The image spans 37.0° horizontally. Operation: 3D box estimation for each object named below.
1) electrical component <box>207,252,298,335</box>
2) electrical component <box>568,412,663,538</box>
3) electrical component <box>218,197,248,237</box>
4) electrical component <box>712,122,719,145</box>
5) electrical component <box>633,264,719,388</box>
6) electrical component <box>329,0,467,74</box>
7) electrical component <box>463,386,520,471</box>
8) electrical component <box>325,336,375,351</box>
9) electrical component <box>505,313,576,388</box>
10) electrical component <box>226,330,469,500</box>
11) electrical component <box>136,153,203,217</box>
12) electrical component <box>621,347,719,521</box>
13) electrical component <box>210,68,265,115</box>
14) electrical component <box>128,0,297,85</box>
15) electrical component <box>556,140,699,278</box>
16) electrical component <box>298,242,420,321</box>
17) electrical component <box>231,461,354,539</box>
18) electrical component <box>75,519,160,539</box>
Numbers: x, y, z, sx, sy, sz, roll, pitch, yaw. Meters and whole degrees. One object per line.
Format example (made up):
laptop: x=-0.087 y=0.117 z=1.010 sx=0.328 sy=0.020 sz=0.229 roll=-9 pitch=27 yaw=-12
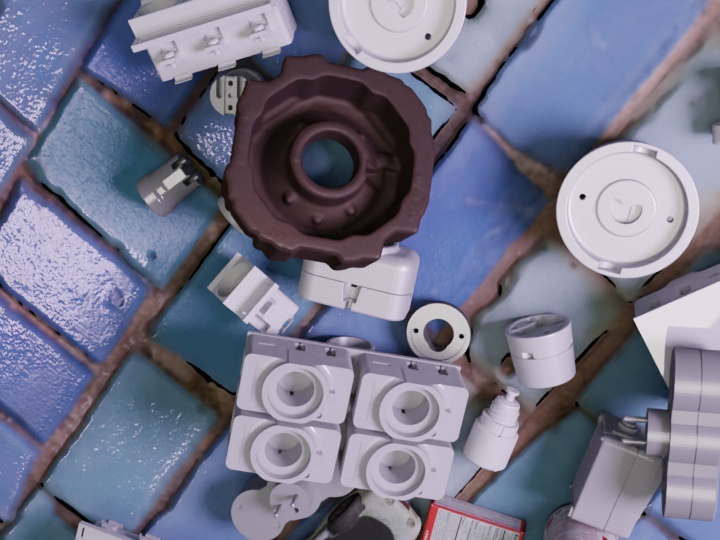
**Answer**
electrical component: x=-0.091 y=0.024 z=0.938 sx=0.064 sy=0.081 sz=0.042 roll=42 pitch=86 yaw=-30
electrical component: x=0.223 y=0.169 z=0.916 sx=0.061 sy=0.061 sz=0.096 roll=20 pitch=108 yaw=6
electrical component: x=-0.085 y=-0.066 z=0.931 sx=0.065 sy=0.044 sz=0.044 roll=-41 pitch=93 yaw=13
electrical component: x=0.307 y=-0.127 z=0.830 sx=0.066 sy=0.048 sz=0.055 roll=-3 pitch=111 yaw=12
electrical component: x=0.328 y=0.038 z=0.860 sx=0.186 sy=0.060 sz=0.105 roll=-26 pitch=98 yaw=17
electrical component: x=0.034 y=-0.213 z=0.856 sx=0.108 sy=0.060 sz=0.108 roll=3 pitch=105 yaw=11
electrical component: x=0.120 y=0.138 z=0.940 sx=0.040 sy=0.040 sz=0.078 roll=22 pitch=108 yaw=6
electrical component: x=-0.011 y=0.092 z=0.953 sx=0.045 sy=0.045 sz=0.055 roll=8 pitch=106 yaw=10
electrical component: x=0.154 y=0.069 z=0.909 sx=0.055 sy=0.055 sz=0.047 roll=-9 pitch=106 yaw=14
electrical component: x=-0.012 y=0.125 z=0.906 sx=0.186 sy=0.060 sz=0.105 roll=10 pitch=106 yaw=-7
electrical component: x=-0.167 y=-0.076 z=0.946 sx=0.046 sy=0.040 sz=0.040 roll=-36 pitch=95 yaw=12
electrical component: x=0.242 y=0.127 z=0.840 sx=0.074 sy=0.052 sz=0.138 roll=3 pitch=105 yaw=12
electrical component: x=-0.103 y=-0.149 z=0.909 sx=0.040 sy=0.046 sz=0.040 roll=3 pitch=105 yaw=11
electrical component: x=-0.119 y=-0.203 z=0.888 sx=0.121 sy=0.078 sz=0.063 roll=-13 pitch=123 yaw=15
electrical component: x=0.212 y=-0.053 z=0.861 sx=0.108 sy=0.060 sz=0.108 roll=3 pitch=105 yaw=11
electrical component: x=0.000 y=0.000 z=0.922 sx=0.095 sy=0.053 sz=0.059 roll=14 pitch=107 yaw=8
electrical component: x=-0.060 y=0.202 z=0.977 sx=0.138 sy=0.073 sz=0.052 roll=-34 pitch=95 yaw=18
electrical component: x=-0.216 y=0.290 z=1.038 sx=0.121 sy=0.063 sz=0.078 roll=18 pitch=107 yaw=7
